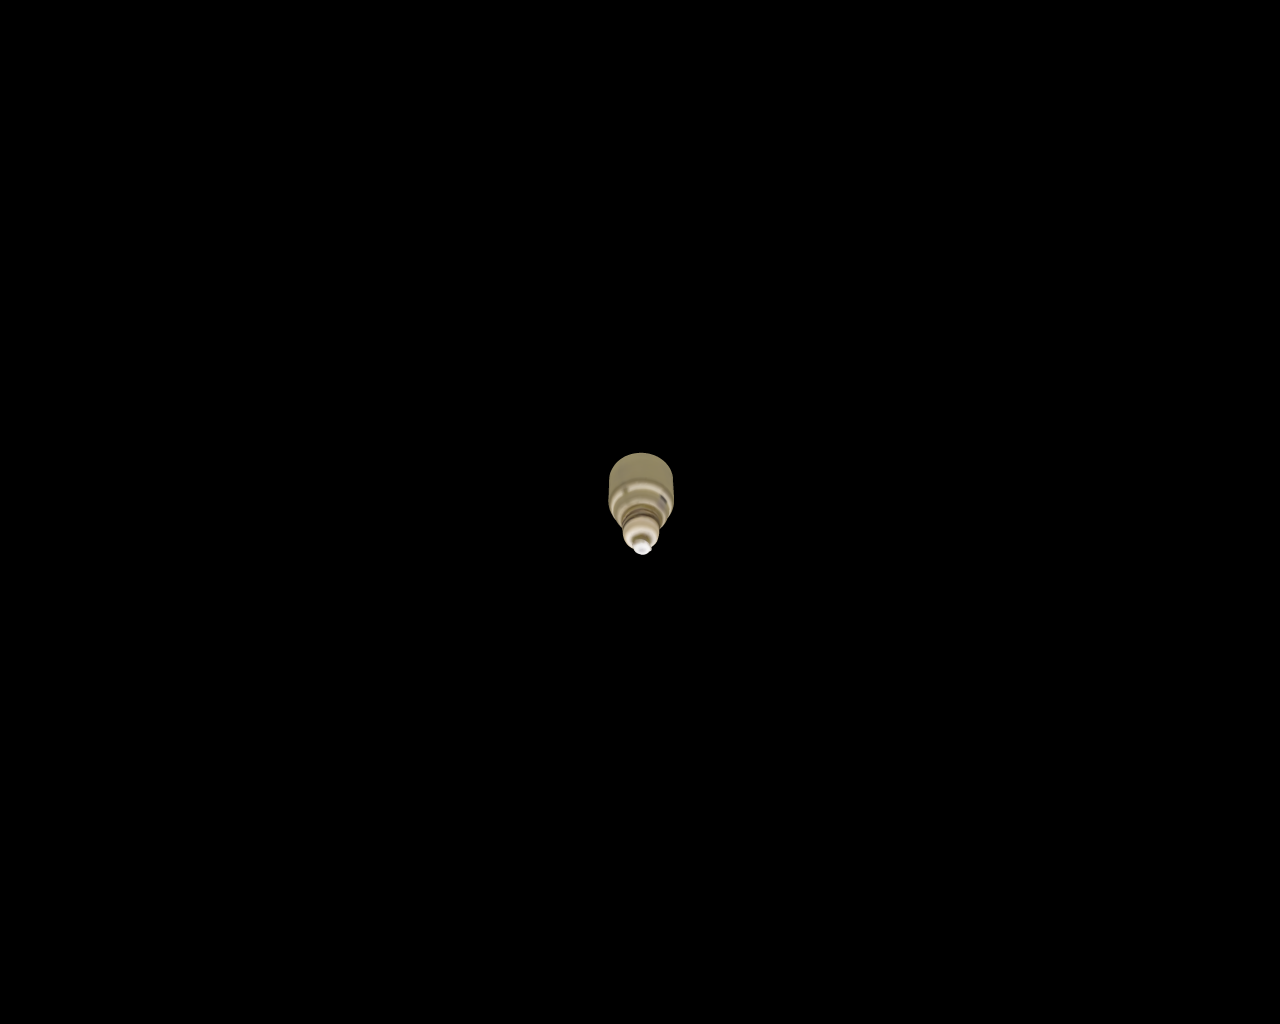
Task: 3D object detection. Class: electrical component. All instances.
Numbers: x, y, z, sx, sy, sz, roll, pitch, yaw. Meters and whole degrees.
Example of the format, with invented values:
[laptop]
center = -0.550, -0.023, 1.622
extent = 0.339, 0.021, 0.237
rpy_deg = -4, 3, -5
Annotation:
[electrical component]
center = 0.001, -0.003, 0.650
extent = 0.040, 0.040, 0.078
rpy_deg = 0, 40, 0
